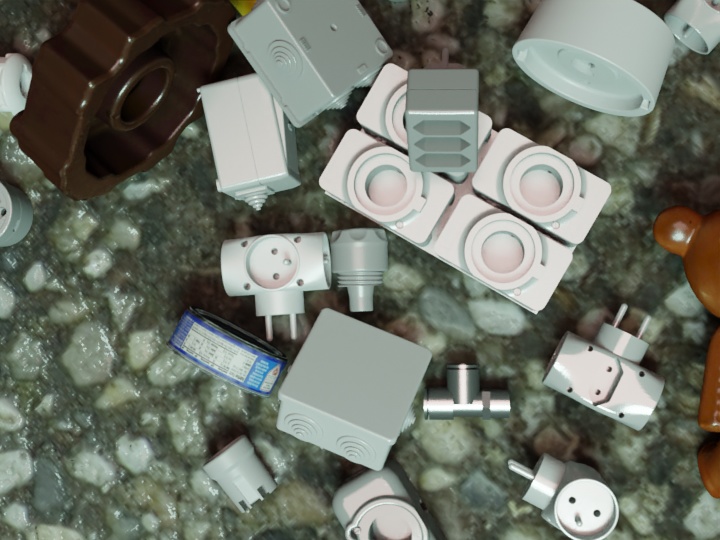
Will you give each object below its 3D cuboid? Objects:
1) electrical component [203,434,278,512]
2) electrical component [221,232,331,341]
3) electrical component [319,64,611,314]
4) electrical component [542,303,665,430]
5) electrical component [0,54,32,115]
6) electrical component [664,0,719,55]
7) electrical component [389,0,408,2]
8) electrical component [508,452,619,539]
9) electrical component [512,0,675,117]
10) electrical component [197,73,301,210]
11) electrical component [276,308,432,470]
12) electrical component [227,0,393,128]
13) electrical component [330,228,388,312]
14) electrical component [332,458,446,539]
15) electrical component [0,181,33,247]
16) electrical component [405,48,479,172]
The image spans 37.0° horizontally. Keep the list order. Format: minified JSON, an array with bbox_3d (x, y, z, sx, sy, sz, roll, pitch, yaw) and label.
[{"bbox_3d":[-0.089,0.154,0.812,0.040,0.040,0.046,-37,90,4],"label":"electrical component"},{"bbox_3d":[-0.061,0.014,0.812,0.077,0.044,0.079,-4,87,6],"label":"electrical component"},{"bbox_3d":[0.076,-0.060,0.792,0.186,0.060,0.105,30,91,7],"label":"electrical component"},{"bbox_3d":[0.185,0.064,0.783,0.077,0.043,0.079,26,91,7],"label":"electrical component"},{"bbox_3d":[-0.290,-0.146,0.845,0.062,0.048,0.048,3,88,13],"label":"electrical component"},{"bbox_3d":[0.252,-0.213,0.787,0.079,0.044,0.077,43,92,7],"label":"electrical component"},{"bbox_3d":[0.028,-0.228,0.812,0.040,0.046,0.040,0,87,6],"label":"electrical component"},{"bbox_3d":[0.141,0.156,0.767,0.079,0.077,0.044,27,91,7],"label":"electrical component"},{"bbox_3d":[0.170,-0.162,0.765,0.108,0.108,0.060,25,84,7],"label":"electrical component"},{"bbox_3d":[-0.077,-0.094,0.809,0.061,0.062,0.096,-13,86,6],"label":"electrical component"},{"bbox_3d":[-0.006,0.087,0.781,0.100,0.048,0.099,22,49,7],"label":"electrical component"},{"bbox_3d":[-0.033,-0.166,0.782,0.048,0.100,0.099,-26,103,46],"label":"electrical component"},{"bbox_3d":[0.000,0.000,0.806,0.043,0.043,0.062,-2,89,6],"label":"electrical component"},{"bbox_3d":[0.023,0.190,0.787,0.054,0.059,0.095,-32,85,4],"label":"electrical component"},{"bbox_3d":[-0.288,-0.044,0.838,0.055,0.047,0.055,0,87,6],"label":"electrical component"},{"bbox_3d":[0.058,-0.116,0.736,0.047,0.065,0.076,1,59,7],"label":"electrical component"}]
